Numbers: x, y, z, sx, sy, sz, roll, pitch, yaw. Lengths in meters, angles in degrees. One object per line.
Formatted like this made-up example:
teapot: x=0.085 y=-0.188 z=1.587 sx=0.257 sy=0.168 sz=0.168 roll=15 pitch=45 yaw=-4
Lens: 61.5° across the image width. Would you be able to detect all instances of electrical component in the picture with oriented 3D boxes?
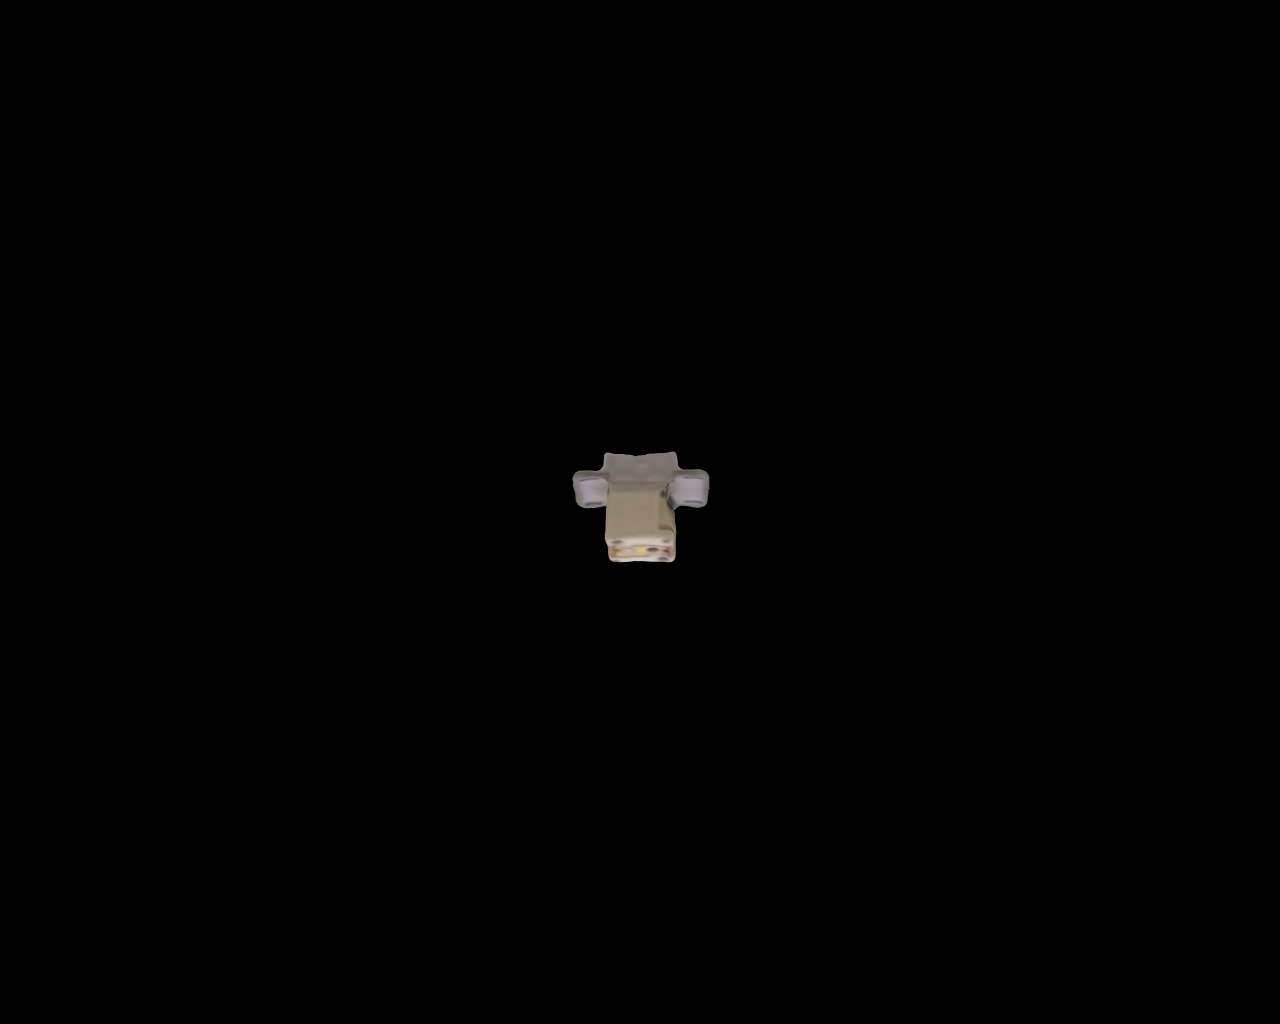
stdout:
electrical component: x=0.001 y=-0.003 z=0.650 sx=0.081 sy=0.064 sz=0.042 roll=-1 pitch=-28 yaw=2
